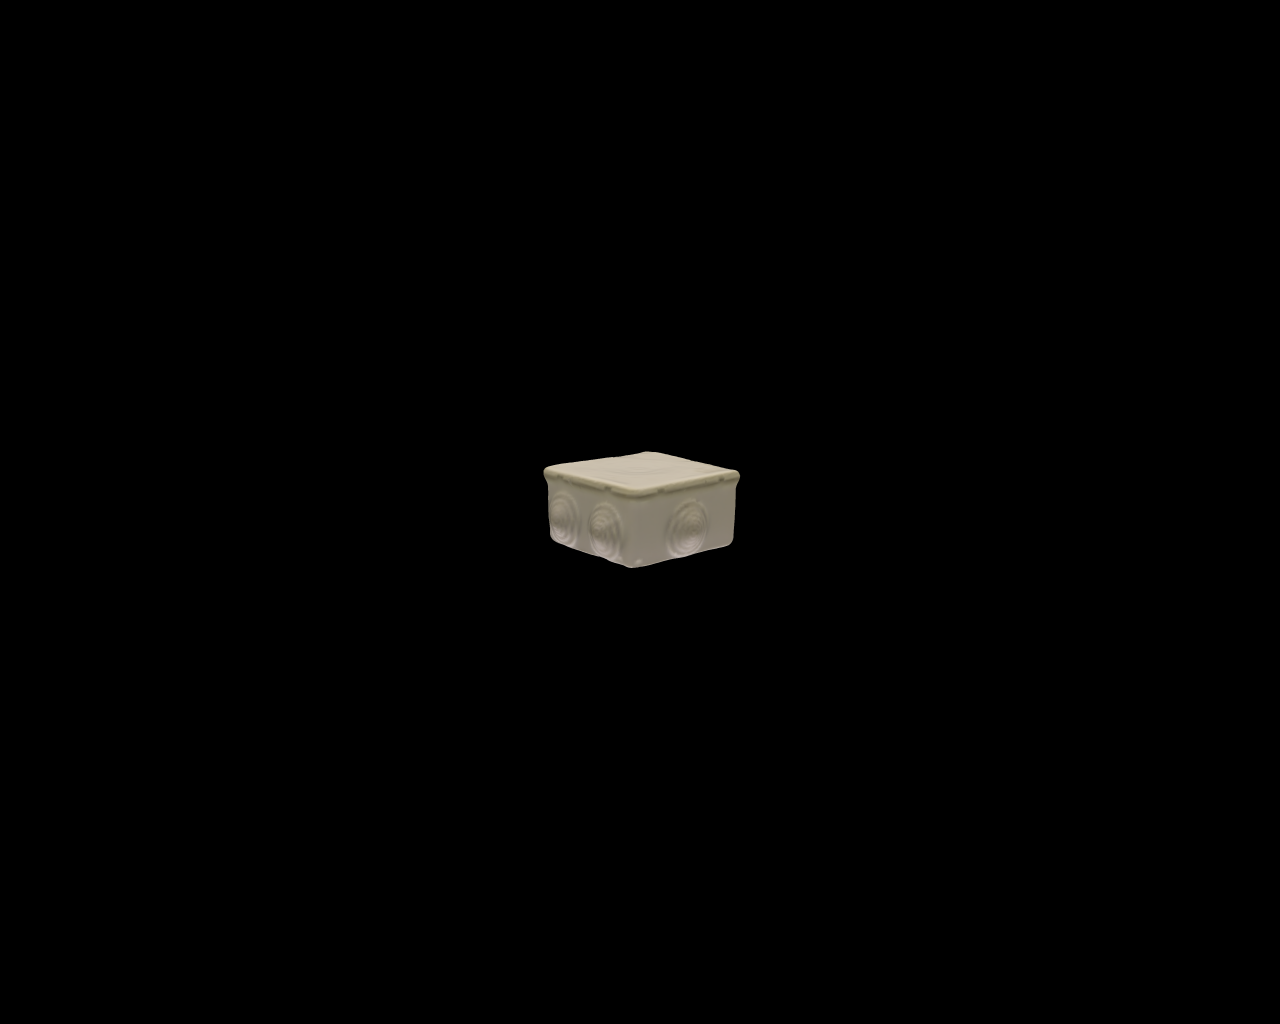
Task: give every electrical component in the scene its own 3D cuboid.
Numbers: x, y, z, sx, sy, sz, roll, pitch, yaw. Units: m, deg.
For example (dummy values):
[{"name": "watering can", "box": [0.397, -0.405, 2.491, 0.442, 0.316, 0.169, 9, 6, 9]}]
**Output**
[{"name": "electrical component", "box": [0.001, -0.003, 0.650, 0.100, 0.048, 0.100, -11, 17, -38]}]
